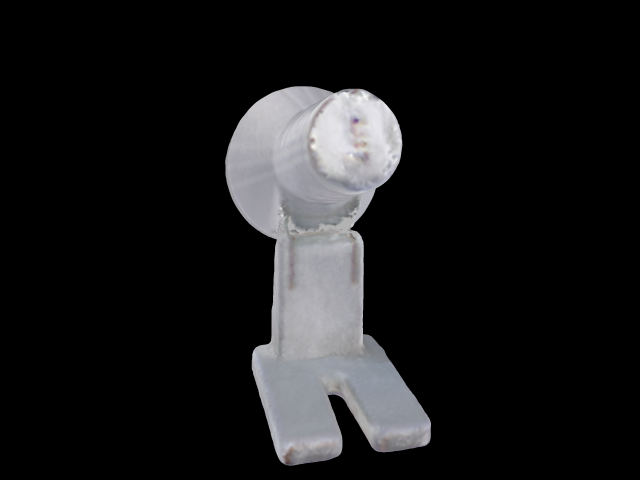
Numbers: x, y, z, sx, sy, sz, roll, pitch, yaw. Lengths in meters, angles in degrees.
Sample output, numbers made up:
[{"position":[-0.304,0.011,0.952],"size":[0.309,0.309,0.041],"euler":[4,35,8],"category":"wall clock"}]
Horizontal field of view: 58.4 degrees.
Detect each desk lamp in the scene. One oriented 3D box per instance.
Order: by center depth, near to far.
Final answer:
[{"position":[0.004,0.001,0.400],"size":[0.118,0.214,0.203],"euler":[-5,19,-14],"category":"desk lamp"}]
